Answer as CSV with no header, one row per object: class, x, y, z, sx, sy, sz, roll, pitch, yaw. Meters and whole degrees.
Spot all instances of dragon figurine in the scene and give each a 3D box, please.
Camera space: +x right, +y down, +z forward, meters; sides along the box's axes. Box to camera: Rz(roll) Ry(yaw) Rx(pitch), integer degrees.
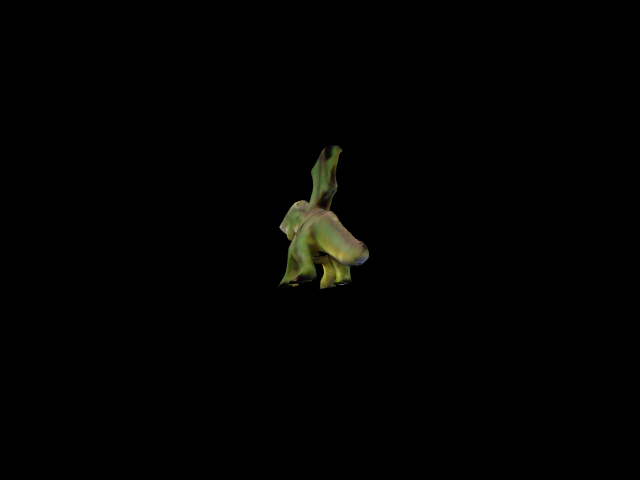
dragon figurine,0.003,-0.043,0.850,0.122,0.246,0.405,5,-15,-19
